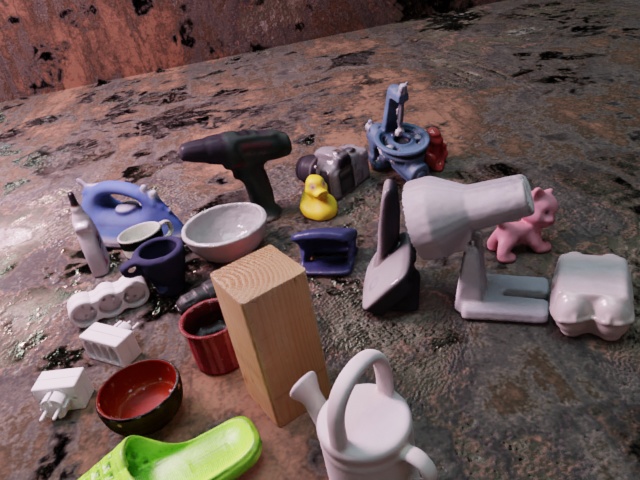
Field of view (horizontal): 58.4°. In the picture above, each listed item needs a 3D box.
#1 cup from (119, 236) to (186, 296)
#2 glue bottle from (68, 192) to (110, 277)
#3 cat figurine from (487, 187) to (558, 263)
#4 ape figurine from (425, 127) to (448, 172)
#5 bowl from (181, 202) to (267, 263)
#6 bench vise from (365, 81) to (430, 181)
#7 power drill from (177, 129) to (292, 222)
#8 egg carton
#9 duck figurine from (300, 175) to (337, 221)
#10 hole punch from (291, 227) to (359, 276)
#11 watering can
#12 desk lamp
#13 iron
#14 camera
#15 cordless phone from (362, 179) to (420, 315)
[{"bbox_3d":[-0.289,0.059,1.024,0.118,0.095,0.091,-27,34,-25],"label":"cup"},{"bbox_3d":[-0.457,-0.016,1.122,0.037,0.173,0.078,-18,32,-12],"label":"glue bottle"},{"bbox_3d":[0.346,-0.037,0.962,0.128,0.118,0.067,-17,31,-10],"label":"cat figurine"},{"bbox_3d":[0.258,-0.212,1.305,0.078,0.092,0.075,-25,34,-23],"label":"ape figurine"},{"bbox_3d":[-0.178,-0.004,1.113,0.167,0.075,0.167,-8,31,5],"label":"bowl"},{"bbox_3d":[0.151,-0.246,1.269,0.206,0.220,0.122,21,43,42],"label":"bench vise"},{"bbox_3d":[-0.160,-0.131,1.187,0.230,0.209,0.075,-22,33,-19],"label":"power drill"},{"bbox_3d":[0.384,0.075,0.813,0.107,0.069,0.150,3,33,22],"label":"egg carton"},{"bbox_3d":[-0.008,-0.098,1.205,0.078,0.086,0.104,-21,32,-16],"label":"duck figurine"},{"bbox_3d":[0.009,0.004,1.026,0.108,0.091,0.101,-1,32,16],"label":"hole punch"},{"bbox_3d":[0.040,0.196,0.596,0.172,0.194,0.101,3,34,22],"label":"watering can"},{"bbox_3d":[0.230,0.004,0.837,0.202,0.214,0.118,1,33,19],"label":"desk lamp"},{"bbox_3d":[-0.404,-0.068,1.224,0.257,0.142,0.119,2,33,20],"label":"iron"},{"bbox_3d":[0.021,-0.170,1.301,0.136,0.101,0.143,16,40,37],"label":"camera"},{"bbox_3d":[0.104,0.011,0.893,0.094,0.185,0.147,-5,31,9],"label":"cordless phone"}]
